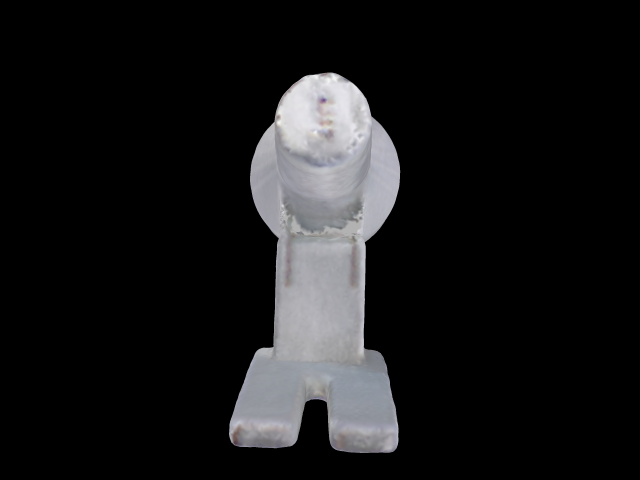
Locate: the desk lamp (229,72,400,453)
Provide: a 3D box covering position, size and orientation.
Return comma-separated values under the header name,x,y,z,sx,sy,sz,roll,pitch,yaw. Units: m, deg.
name,x,y,z,sx,sy,sz,roll,pitch,yaw
desk lamp,0.004,0.001,0.400,0.118,0.213,0.203,0,9,0
